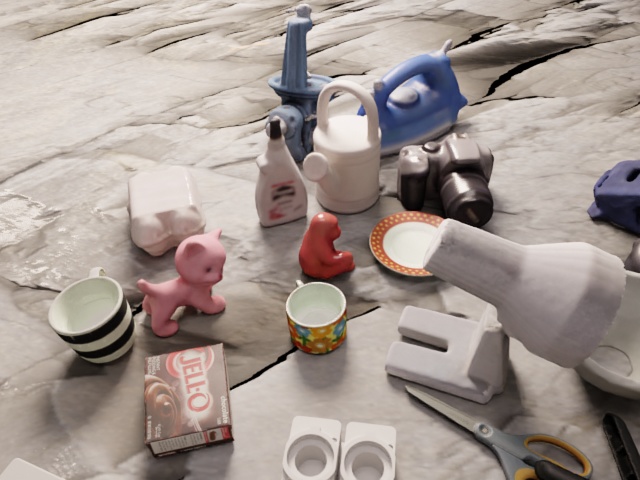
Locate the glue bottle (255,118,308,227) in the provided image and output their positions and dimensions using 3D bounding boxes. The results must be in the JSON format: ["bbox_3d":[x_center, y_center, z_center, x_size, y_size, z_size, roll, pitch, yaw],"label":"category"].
[{"bbox_3d":[-0.059,-0.097,0.812,0.078,0.173,0.037,-19,47,-16],"label":"glue bottle"}]

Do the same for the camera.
[{"bbox_3d":[0.193,-0.086,0.842,0.143,0.101,0.136,-4,44,-1],"label":"camera"}]

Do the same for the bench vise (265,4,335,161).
[{"bbox_3d":[-0.029,-0.252,0.936,0.121,0.220,0.207,-1,44,2],"label":"bench vise"}]

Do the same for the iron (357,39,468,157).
[{"bbox_3d":[0.136,-0.239,0.971,0.259,0.141,0.118,-31,51,-26],"label":"iron"}]

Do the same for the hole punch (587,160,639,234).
[{"bbox_3d":[0.456,-0.075,0.827,0.100,0.091,0.109,30,53,29],"label":"hole punch"}]

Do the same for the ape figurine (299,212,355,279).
[{"bbox_3d":[0.007,0.003,0.765,0.076,0.092,0.077,-11,45,-9],"label":"ape figurine"}]

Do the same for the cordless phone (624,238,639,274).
[{"bbox_3d":[0.446,-0.007,0.691,0.093,0.185,0.148,34,55,31],"label":"cordless phone"}]

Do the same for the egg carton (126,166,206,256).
[{"bbox_3d":[-0.227,-0.047,0.842,0.107,0.069,0.150,-14,46,-12],"label":"egg carton"}]

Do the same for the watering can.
[{"bbox_3d":[0.038,-0.136,0.833,0.100,0.194,0.173,5,45,8],"label":"watering can"}]

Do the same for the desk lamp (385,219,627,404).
[{"bbox_3d":[0.179,0.076,0.596,0.202,0.214,0.118,13,46,15],"label":"desk lamp"}]

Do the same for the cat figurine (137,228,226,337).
[{"bbox_3d":[-0.166,0.043,0.713,0.128,0.118,0.067,-27,49,-23],"label":"cat figurine"}]

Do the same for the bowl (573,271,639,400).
[{"bbox_3d":[0.341,0.116,0.648,0.167,0.075,0.167,-1,44,1],"label":"bowl"}]
